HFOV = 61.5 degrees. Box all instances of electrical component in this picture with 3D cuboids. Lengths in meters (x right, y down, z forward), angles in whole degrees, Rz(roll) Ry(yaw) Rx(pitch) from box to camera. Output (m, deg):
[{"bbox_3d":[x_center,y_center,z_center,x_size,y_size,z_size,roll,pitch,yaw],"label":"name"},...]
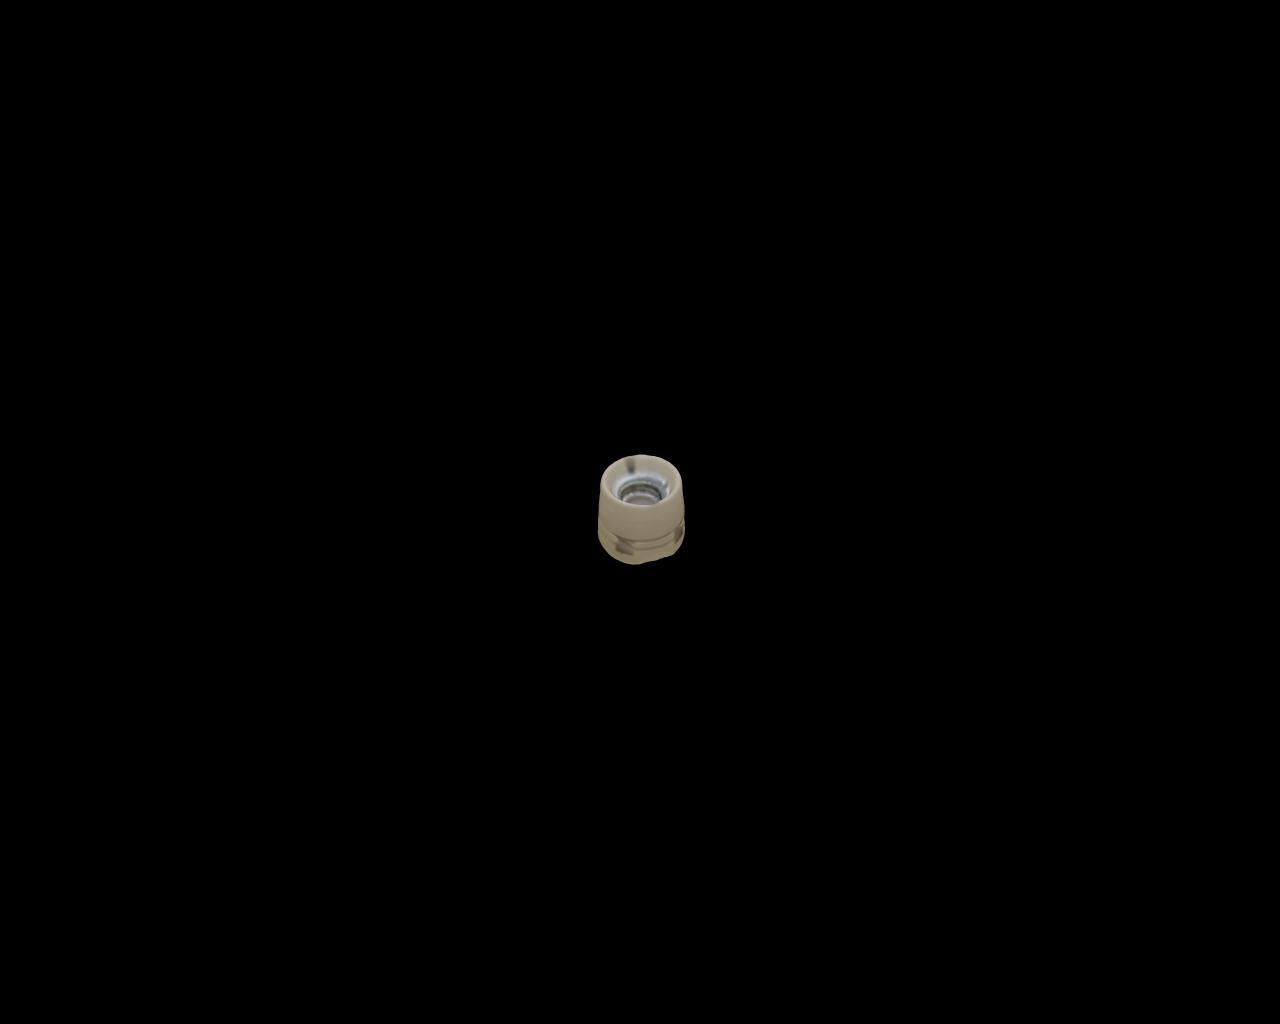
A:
[{"bbox_3d":[0.001,-0.003,0.650,0.055,0.047,0.055,0,44,0],"label":"electrical component"}]
